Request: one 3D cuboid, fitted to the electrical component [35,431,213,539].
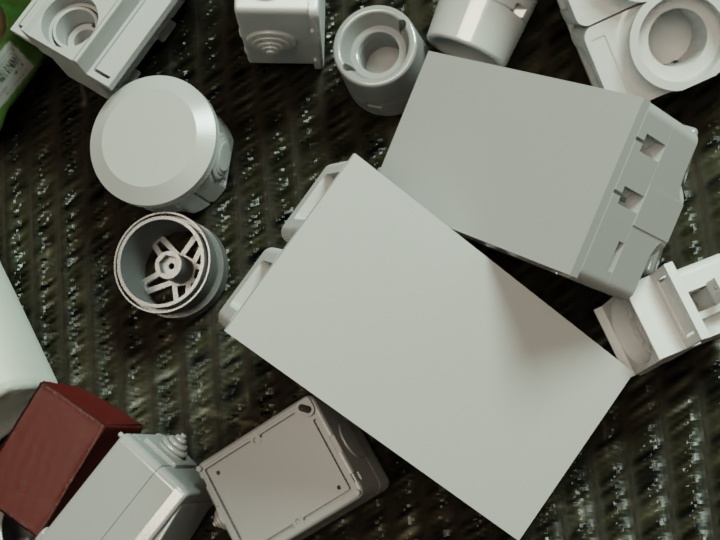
[{"bbox_3d":[-0.124,0.138,0.618,0.061,0.062,0.096,39,91,16],"label":"electrical component"}]

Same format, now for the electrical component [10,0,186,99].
[{"bbox_3d":[-0.145,-0.172,0.669,0.079,0.063,0.121,31,80,16],"label":"electrical component"}]

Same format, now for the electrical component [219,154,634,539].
[{"bbox_3d":[0.032,0.039,0.561,0.186,0.060,0.105,37,84,-13],"label":"electrical component"}]

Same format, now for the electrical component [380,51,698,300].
[{"bbox_3d":[0.089,-0.052,0.565,0.150,0.062,0.089,26,95,47],"label":"electrical component"}]

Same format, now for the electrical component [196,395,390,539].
[{"bbox_3d":[-0.040,0.119,0.606,0.096,0.061,0.061,-34,75,14],"label":"electrical component"}]

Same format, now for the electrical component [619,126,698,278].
[{"bbox_3d":[0.137,-0.043,0.598,0.076,0.047,0.083,18,85,17],"label":"electrical component"}]

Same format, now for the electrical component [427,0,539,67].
[{"bbox_3d":[0.070,-0.148,0.628,0.055,0.055,0.047,22,90,15],"label":"electrical component"}]

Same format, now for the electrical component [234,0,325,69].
[{"bbox_3d":[-0.046,-0.175,0.636,0.048,0.099,0.099,1,80,0],"label":"electrical component"}]

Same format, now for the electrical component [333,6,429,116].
[{"bbox_3d":[0.013,-0.125,0.639,0.055,0.047,0.055,-2,80,13],"label":"electrical component"}]

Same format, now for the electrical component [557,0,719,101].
[{"bbox_3d":[0.147,-0.172,0.578,0.089,0.061,0.150,-24,102,8],"label":"electrical component"}]

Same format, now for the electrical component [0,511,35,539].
[{"bbox_3d":[-0.232,0.191,0.643,0.077,0.043,0.079,-20,77,9],"label":"electrical component"}]

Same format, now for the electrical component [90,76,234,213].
[{"bbox_3d":[-0.119,-0.074,0.659,0.080,0.051,0.080,-2,80,13],"label":"electrical component"}]

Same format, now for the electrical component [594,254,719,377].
[{"bbox_3d":[0.167,0.023,0.569,0.064,0.081,0.042,-19,76,-14],"label":"electrical component"}]
